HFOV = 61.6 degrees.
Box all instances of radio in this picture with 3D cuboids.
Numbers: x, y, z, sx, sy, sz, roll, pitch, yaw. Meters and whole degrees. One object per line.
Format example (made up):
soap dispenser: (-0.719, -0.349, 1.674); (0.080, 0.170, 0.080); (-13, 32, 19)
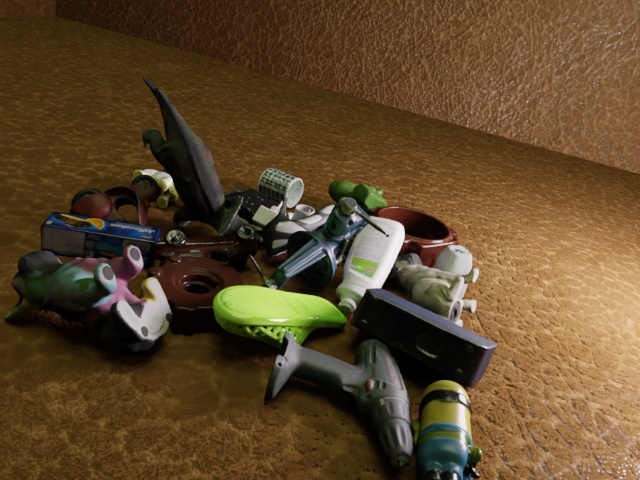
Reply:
radio: (0.173, 0.158, 0.907); (0.230, 0.073, 0.131); (24, 4, 22)

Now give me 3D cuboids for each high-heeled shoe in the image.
high-heeled shoe: (-0.002, -0.003, 1.158); (0.249, 0.086, 0.145); (17, 64, -20)

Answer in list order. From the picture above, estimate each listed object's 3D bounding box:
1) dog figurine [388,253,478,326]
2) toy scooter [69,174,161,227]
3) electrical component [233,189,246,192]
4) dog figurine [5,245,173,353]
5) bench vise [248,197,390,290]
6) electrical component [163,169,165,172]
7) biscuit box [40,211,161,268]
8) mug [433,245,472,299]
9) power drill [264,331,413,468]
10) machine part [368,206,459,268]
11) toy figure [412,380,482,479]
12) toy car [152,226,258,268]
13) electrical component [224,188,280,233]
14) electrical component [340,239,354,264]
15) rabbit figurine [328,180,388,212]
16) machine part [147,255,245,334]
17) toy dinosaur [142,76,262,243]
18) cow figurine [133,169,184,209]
dog figurine: (0.198, 0.103, 1.075); (0.191, 0.121, 0.172); (13, 18, 34)
toy scooter: (-0.400, -0.052, 1.077); (0.184, 0.075, 0.135); (-21, 65, -16)
electrical component: (-0.178, -0.109, 1.378); (0.094, 0.021, 0.063); (9, 25, -8)
dog figurine: (-0.355, 0.095, 0.801); (0.219, 0.191, 0.108); (-15, 21, 21)
bench vise: (-0.010, 0.021, 1.020); (0.240, 0.223, 0.129); (-35, 85, -37)
electrical component: (-0.377, -0.169, 1.374); (0.119, 0.047, 0.075); (15, 25, -1)
biscuit box: (-0.405, 0.000, 1.002); (0.203, 0.059, 0.063); (10, 26, -9)
mug: (0.285, 0.061, 1.167); (0.081, 0.107, 0.110); (10, 28, -11)
power drill: (0.029, 0.211, 0.771); (0.207, 0.085, 0.232); (10, 24, 1)
machine part: (0.215, -0.006, 1.294); (0.201, 0.087, 0.201); (-5, 31, -37)
toy figure: (0.170, 0.265, 0.718); (0.082, 0.089, 0.180); (23, 24, 5)
toy car: (-0.213, 0.021, 1.018); (0.202, 0.089, 0.053); (-4, 51, -31)
electrical component: (-0.168, -0.073, 1.272); (0.134, 0.058, 0.115); (24, 25, 19)
electrical component: (0.060, 0.025, 1.207); (0.078, 0.045, 0.102); (-3, 9, 38)
rabbit figurine: (0.101, -0.109, 1.403); (0.159, 0.121, 0.170); (0, 31, -40)
machine part: (-0.211, 0.090, 0.922); (0.179, 0.056, 0.179); (12, 26, -6)
toy dinosaur: (-0.251, -0.131, 1.081); (0.131, 0.404, 0.192); (-39, 31, -28)
cow figurine: (-0.352, -0.117, 1.264); (0.167, 0.068, 0.098); (21, 20, 13)
